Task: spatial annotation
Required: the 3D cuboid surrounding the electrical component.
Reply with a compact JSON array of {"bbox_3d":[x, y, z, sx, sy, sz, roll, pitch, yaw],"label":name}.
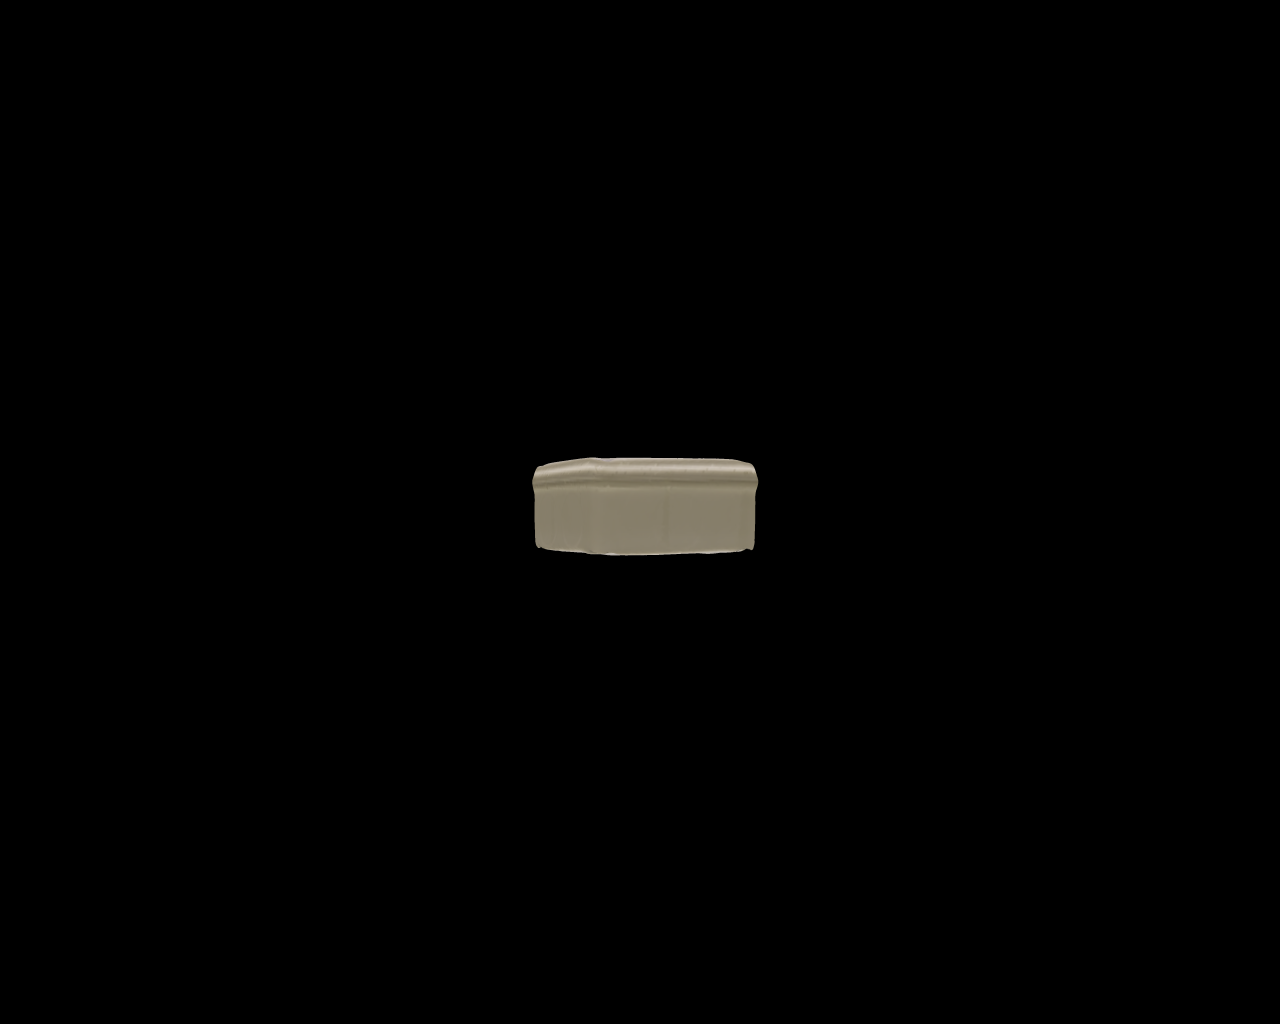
[{"bbox_3d":[0.001,-0.003,0.650,0.109,0.056,0.108,0,0,-25],"label":"electrical component"}]
